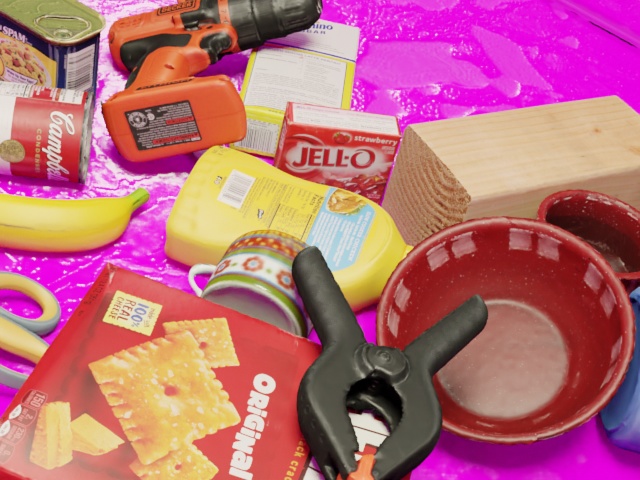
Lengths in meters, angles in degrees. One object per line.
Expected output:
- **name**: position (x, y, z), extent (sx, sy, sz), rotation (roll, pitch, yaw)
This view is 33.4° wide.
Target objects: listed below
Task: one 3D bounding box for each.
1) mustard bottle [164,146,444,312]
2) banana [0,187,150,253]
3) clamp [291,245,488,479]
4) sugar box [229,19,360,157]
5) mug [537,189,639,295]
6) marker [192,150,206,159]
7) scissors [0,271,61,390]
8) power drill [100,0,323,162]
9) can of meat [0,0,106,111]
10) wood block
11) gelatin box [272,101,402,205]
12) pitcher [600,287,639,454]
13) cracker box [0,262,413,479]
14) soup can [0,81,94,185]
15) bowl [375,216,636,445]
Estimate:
- **mustard bottle**: position (-0.005, 0.001, 0.749), extent (0.191, 0.058, 0.096), rotation (19, 46, 6)
- **banana**: position (-0.218, -0.021, 0.732), extent (0.197, 0.037, 0.069), rotation (7, 22, -11)
- **clamp**: position (0.041, 0.074, 0.590), extent (0.120, 0.039, 0.171), rotation (6, 44, -4)
- **sugar box**: position (-0.019, -0.133, 0.912), extent (0.093, 0.048, 0.176), rotation (12, 37, -2)
- **mug**: position (0.194, 0.018, 0.772), extent (0.093, 0.082, 0.117), rotation (30, 43, 18)
- **marker**: position (-0.071, -0.057, 0.827), extent (0.121, 0.020, 0.020), rotation (36, 44, 24)
- **scissors**: position (-0.237, 0.020, 0.640), extent (0.201, 0.016, 0.096), rotation (37, 27, -8)
- **power drill**: position (-0.089, -0.140, 0.842), extent (0.184, 0.057, 0.187), rotation (-12, 34, 10)
- **can of meat**: position (-0.220, -0.148, 0.837), extent (0.102, 0.084, 0.057), rotation (31, 42, 19)
- **wood block**: position (0.163, -0.043, 0.827), extent (0.205, 0.091, 0.090), rotation (-11, 46, -27)
- **gelatin box**: position (0.011, -0.064, 0.818), extent (0.089, 0.073, 0.030), rotation (6, 42, -11)
- **pitcher**: position (0.311, 0.101, 0.691), extent (0.243, 0.149, 0.145), rotation (11, 58, 1)
- **cracker box**: position (-0.059, 0.117, 0.590), extent (0.214, 0.072, 0.164), rotation (20, 40, 5)
- **soup can**: position (-0.218, -0.080, 0.772), extent (0.102, 0.069, 0.068), rotation (6, 41, -9)
- **bowl**: position (0.118, 0.065, 0.690), extent (0.162, 0.055, 0.162), rotation (-4, 58, 6)
